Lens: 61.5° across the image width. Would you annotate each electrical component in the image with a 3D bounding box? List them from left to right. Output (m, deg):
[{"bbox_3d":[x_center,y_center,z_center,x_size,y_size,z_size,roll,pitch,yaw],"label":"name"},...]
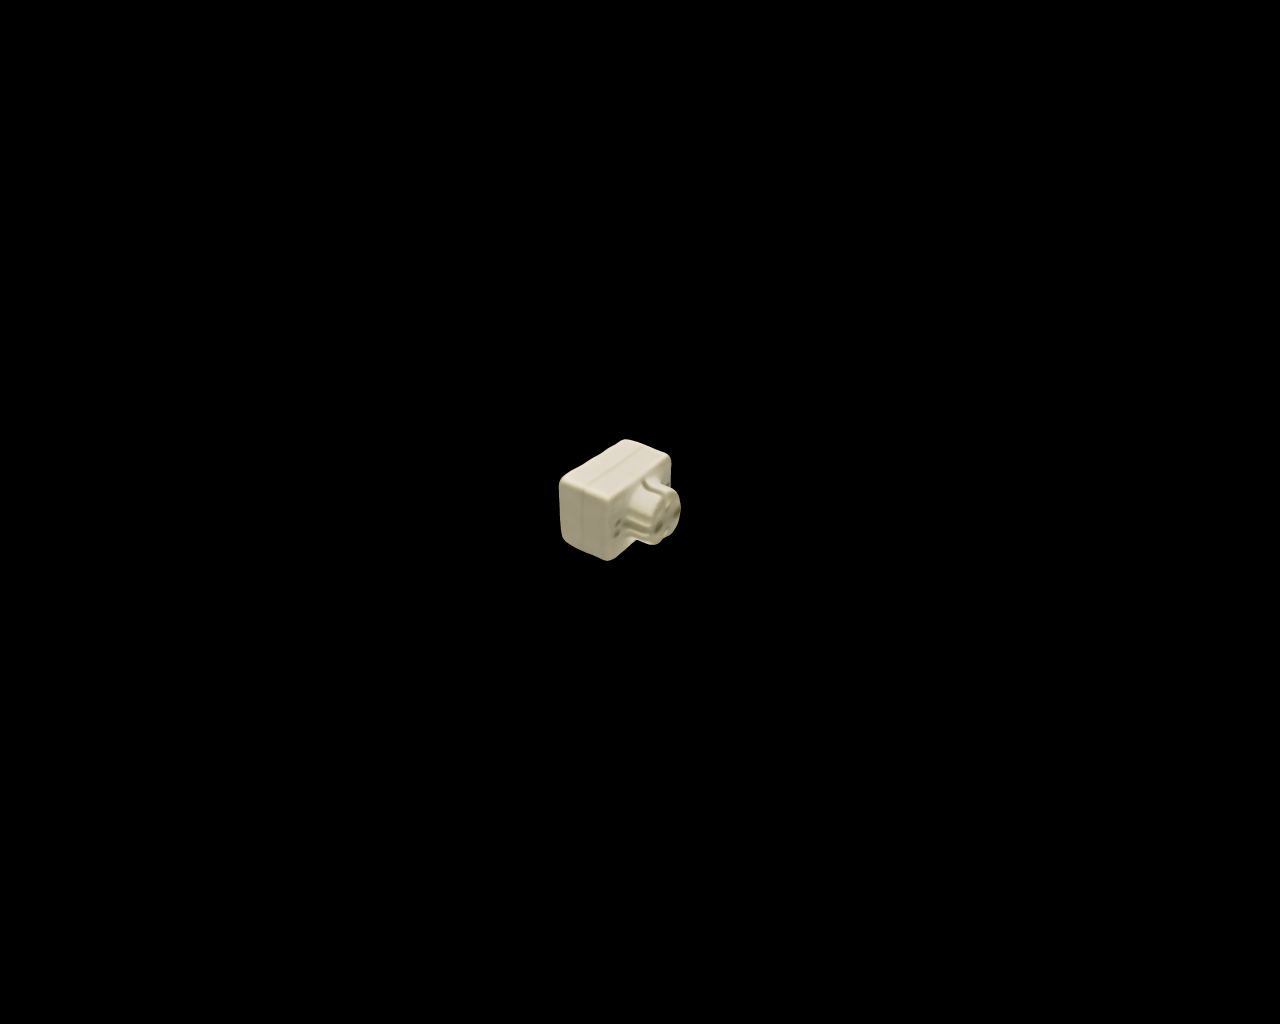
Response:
[{"bbox_3d":[0.001,-0.003,0.650,0.077,0.047,0.066,22,40,30],"label":"electrical component"}]
